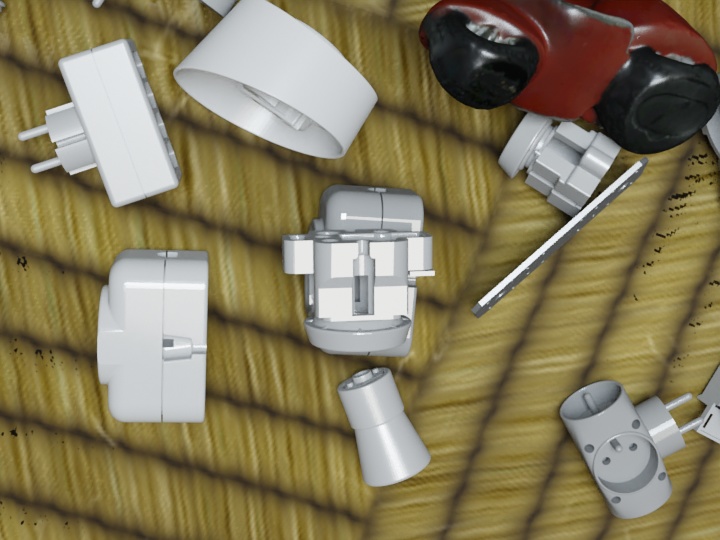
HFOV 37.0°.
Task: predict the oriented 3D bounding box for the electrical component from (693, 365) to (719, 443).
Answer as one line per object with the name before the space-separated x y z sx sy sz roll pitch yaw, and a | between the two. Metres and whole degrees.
electrical component | 0.253 0.079 0.676 0.042 0.064 0.081 27 98 -11

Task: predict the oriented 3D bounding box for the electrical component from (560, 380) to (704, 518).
electrical component | 0.178 0.105 0.679 0.079 0.044 0.077 -28 105 3

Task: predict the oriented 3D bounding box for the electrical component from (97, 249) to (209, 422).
electrical component | -0.118 0.037 0.618 0.059 0.053 0.095 1 102 -8

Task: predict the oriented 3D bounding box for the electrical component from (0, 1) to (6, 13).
electrical component | -0.208 -0.141 0.576 0.035 0.035 0.061 39 91 -14

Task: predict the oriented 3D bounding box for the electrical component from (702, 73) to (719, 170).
electrical component | 0.257 -0.047 0.634 0.062 0.089 0.150 -22 105 -3

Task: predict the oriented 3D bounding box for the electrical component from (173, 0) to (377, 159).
electrical component | -0.043 -0.099 0.578 0.099 0.099 0.064 37 88 -14

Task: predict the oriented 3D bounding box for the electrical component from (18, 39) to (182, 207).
electrical component | -0.148 -0.076 0.592 0.076 0.047 0.083 -19 104 -3

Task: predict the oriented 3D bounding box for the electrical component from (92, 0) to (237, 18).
electrical component | -0.129 -0.176 0.570 0.138 0.052 0.073 34 95 -13

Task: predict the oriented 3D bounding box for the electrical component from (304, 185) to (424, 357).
electrical component | 0.000 0.000 0.627 0.059 0.053 0.095 3 102 -9

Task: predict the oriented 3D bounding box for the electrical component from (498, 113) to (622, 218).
electrical component | 0.115 -0.065 0.627 0.055 0.066 0.048 33 79 7

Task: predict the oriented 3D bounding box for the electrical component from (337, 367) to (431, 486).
electrical component | 0.012 0.093 0.656 0.044 0.044 0.065 -21 99 -3

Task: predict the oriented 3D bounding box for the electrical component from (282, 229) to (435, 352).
electrical component | -0.001 0.010 0.570 0.078 0.058 0.057 -2 100 -8
